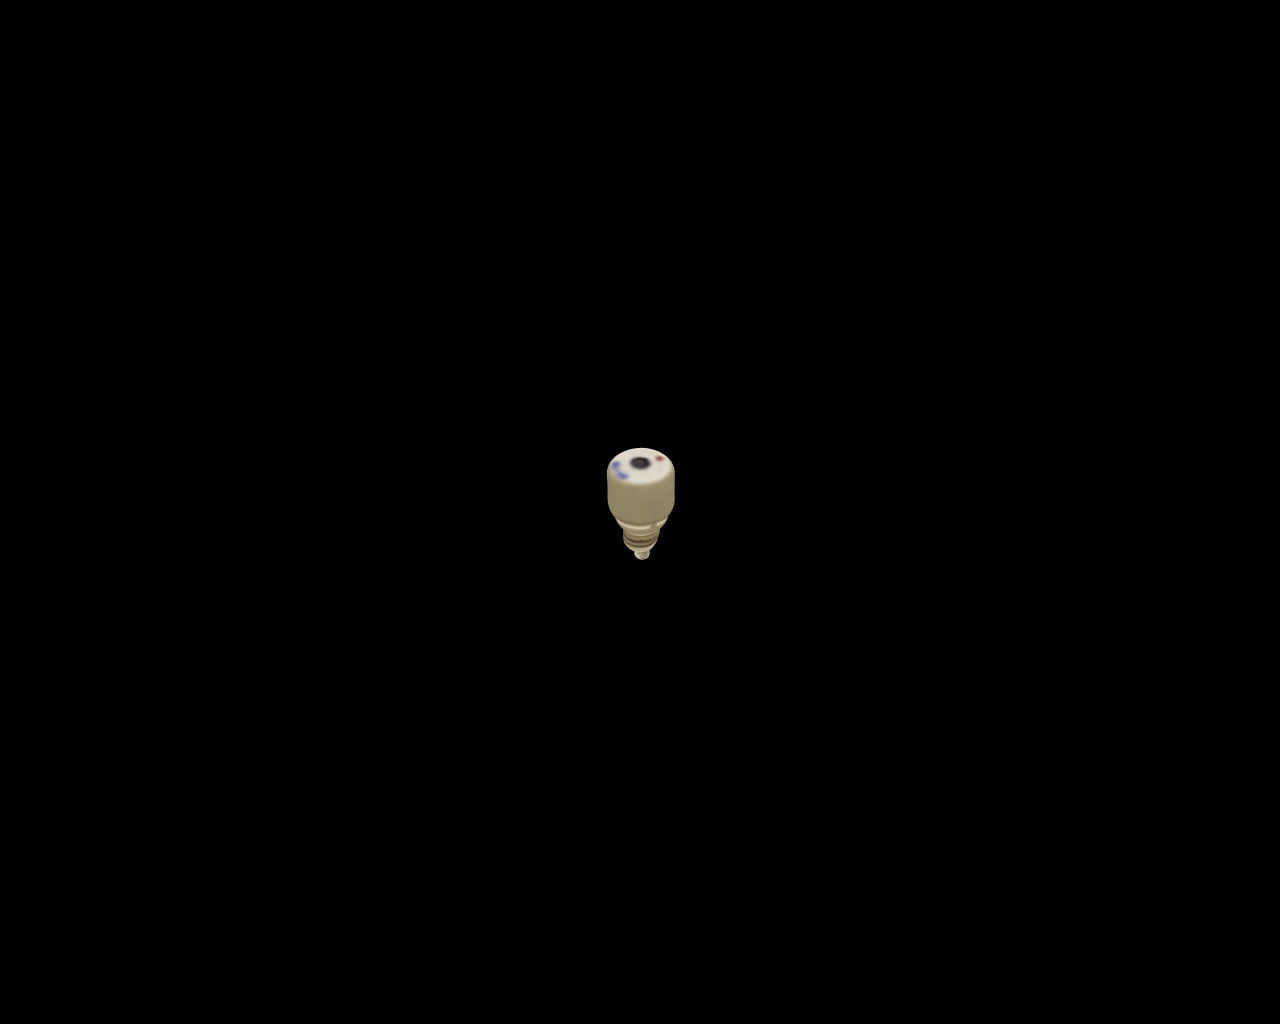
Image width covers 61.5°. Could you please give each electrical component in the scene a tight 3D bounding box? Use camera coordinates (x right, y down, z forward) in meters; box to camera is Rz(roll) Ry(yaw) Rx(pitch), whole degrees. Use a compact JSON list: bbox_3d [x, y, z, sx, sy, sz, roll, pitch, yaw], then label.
[{"bbox_3d":[0.001,-0.003,0.650,0.040,0.078,0.040,0,39,0],"label":"electrical component"}]
